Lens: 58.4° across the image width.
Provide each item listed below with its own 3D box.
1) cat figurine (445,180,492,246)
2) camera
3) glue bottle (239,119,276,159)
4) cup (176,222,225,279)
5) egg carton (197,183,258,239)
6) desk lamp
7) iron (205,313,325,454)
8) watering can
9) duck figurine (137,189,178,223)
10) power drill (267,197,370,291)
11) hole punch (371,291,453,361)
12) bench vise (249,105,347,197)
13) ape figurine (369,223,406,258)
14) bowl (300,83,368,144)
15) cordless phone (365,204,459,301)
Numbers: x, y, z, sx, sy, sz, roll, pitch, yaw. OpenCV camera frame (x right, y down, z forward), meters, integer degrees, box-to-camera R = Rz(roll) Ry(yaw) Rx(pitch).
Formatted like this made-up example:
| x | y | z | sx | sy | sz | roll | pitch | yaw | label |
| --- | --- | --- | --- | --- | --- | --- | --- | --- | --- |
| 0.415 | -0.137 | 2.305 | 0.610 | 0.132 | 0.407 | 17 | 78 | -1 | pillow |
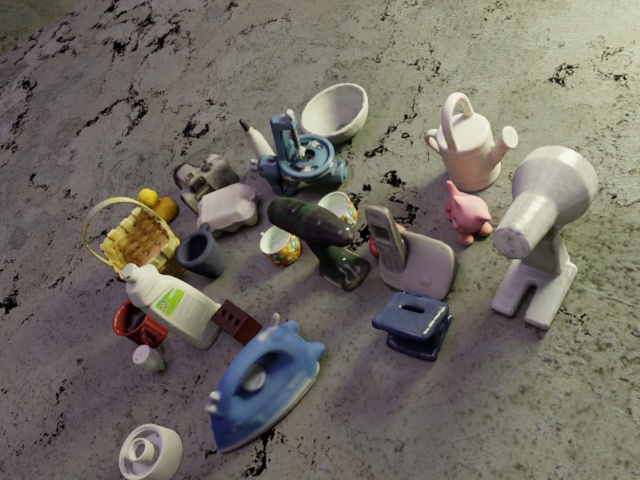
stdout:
| x | y | z | sx | sy | sz | roll | pitch | yaw | label |
| --- | --- | --- | --- | --- | --- | --- | --- | --- | --- |
| 0.255 | -0.054 | 1.009 | 0.067 | 0.118 | 0.127 | -28 | 48 | 8 | cat figurine |
| -0.298 | -0.155 | 1.402 | 0.143 | 0.101 | 0.136 | -47 | 48 | -9 | camera |
| -0.137 | -0.215 | 1.307 | 0.037 | 0.174 | 0.078 | -32 | 47 | 4 | glue bottle |
| -0.245 | 0.030 | 1.239 | 0.091 | 0.095 | 0.118 | -5 | 55 | 26 | cup |
| -0.211 | -0.067 | 1.309 | 0.150 | 0.070 | 0.107 | -20 | 49 | 15 | egg carton |
| 0.331 | -0.005 | 0.865 | 0.117 | 0.214 | 0.203 | 19 | 67 | 37 | desk lamp |
| -0.118 | 0.243 | 0.979 | 0.118 | 0.142 | 0.258 | 31 | 75 | 41 | iron |
| 0.271 | -0.186 | 1.046 | 0.172 | 0.195 | 0.101 | -7 | 54 | 25 | watering can |
| -0.413 | -0.091 | 1.427 | 0.104 | 0.086 | 0.077 | 17 | 66 | 37 | duck figurine |
| 0.010 | 0.004 | 1.040 | 0.228 | 0.209 | 0.076 | 27 | 72 | 40 | power drill |
| 0.152 | 0.130 | 0.947 | 0.108 | 0.091 | 0.101 | 12 | 63 | 35 | hole punch |
| -0.070 | -0.176 | 1.210 | 0.207 | 0.220 | 0.121 | -20 | 50 | 15 | bench vise |
| 0.122 | -0.010 | 1.068 | 0.077 | 0.092 | 0.076 | -19 | 50 | 16 | ape figurine |
| 0.043 | -0.278 | 1.322 | 0.167 | 0.075 | 0.167 | -15 | 51 | 19 | bowl |
| 0.151 | 0.015 | 0.969 | 0.147 | 0.186 | 0.094 | 15 | 65 | 36 | cordless phone |
